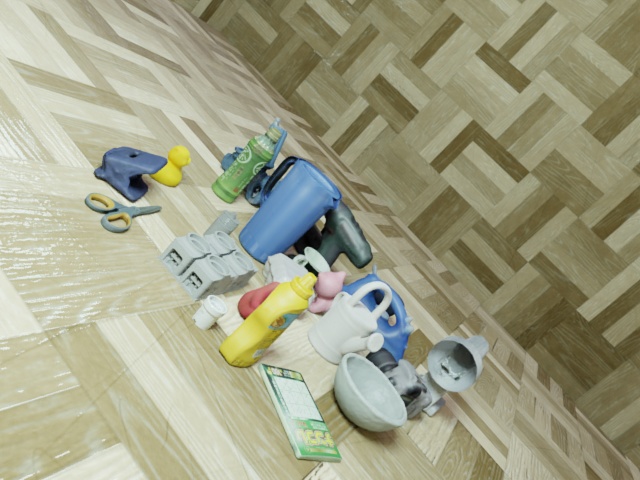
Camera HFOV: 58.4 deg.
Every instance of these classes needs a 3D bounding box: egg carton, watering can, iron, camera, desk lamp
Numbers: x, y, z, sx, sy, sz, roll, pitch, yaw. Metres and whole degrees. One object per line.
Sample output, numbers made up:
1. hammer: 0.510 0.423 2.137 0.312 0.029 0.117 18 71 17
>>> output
1. egg carton: -0.070 0.096 1.247 0.107 0.069 0.150 35 18 -29
2. watering can: 0.078 0.168 1.198 0.172 0.194 0.101 53 18 29
3. iron: 0.158 0.191 1.441 0.257 0.141 0.119 52 17 25
4. camera: 0.167 0.302 1.250 0.144 0.100 0.136 30 21 -42
5. desk lamp: 0.305 0.311 1.363 0.117 0.213 0.204 49 16 19

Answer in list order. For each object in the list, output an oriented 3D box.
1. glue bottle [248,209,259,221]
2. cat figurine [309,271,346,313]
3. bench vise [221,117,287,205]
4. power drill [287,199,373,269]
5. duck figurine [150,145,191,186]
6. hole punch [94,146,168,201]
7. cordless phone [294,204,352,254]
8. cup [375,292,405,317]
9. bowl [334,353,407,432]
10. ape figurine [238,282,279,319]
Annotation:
1. glue bottle: -0.101 -0.076 1.423 0.078 0.173 0.037 42 15 -7
2. cat figurine: 0.029 0.127 1.326 0.128 0.117 0.067 41 16 -12
3. bench vise: -0.144 -0.216 1.591 0.207 0.219 0.121 43 15 -3
4. power drill: 0.013 0.005 1.433 0.229 0.208 0.076 47 16 11
5. duck figurine: -0.327 -0.172 1.265 0.077 0.086 0.105 48 16 15
6. hole punch: -0.359 -0.143 1.098 0.101 0.091 0.108 40 16 -13
7. cordless phone: 0.009 -0.043 1.590 0.094 0.185 0.147 27 23 -46
8. cup: 0.170 0.176 1.597 0.092 0.095 0.117 38 17 -21
9. bowl: 0.082 0.302 1.086 0.168 0.074 0.167 40 16 -14
10. ape figurine: -0.103 0.116 1.071 0.076 0.092 0.078 49 16 18
